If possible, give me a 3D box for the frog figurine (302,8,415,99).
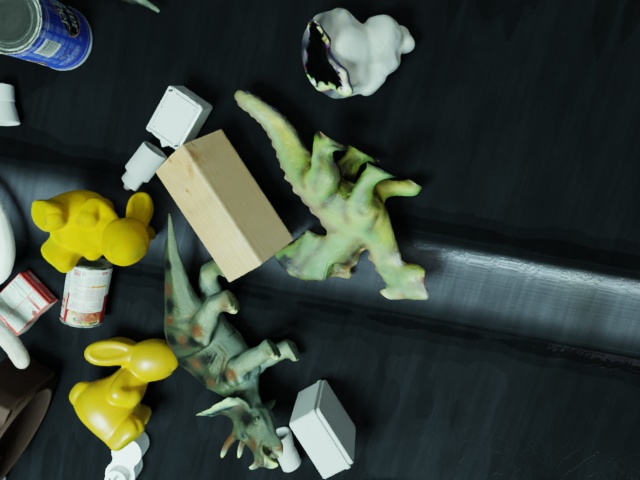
[{"bbox_3d":[0.056,-0.290,0.782,0.161,0.121,0.138,-34,86,-28],"label":"frog figurine"}]

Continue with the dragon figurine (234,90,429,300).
[{"bbox_3d":[0.002,-0.041,0.808,0.412,0.123,0.240,30,107,8],"label":"dragon figurine"}]

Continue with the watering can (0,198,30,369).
[{"bbox_3d":[-0.597,0.059,0.836,0.224,0.104,0.349,-16,85,5],"label":"watering can"}]
